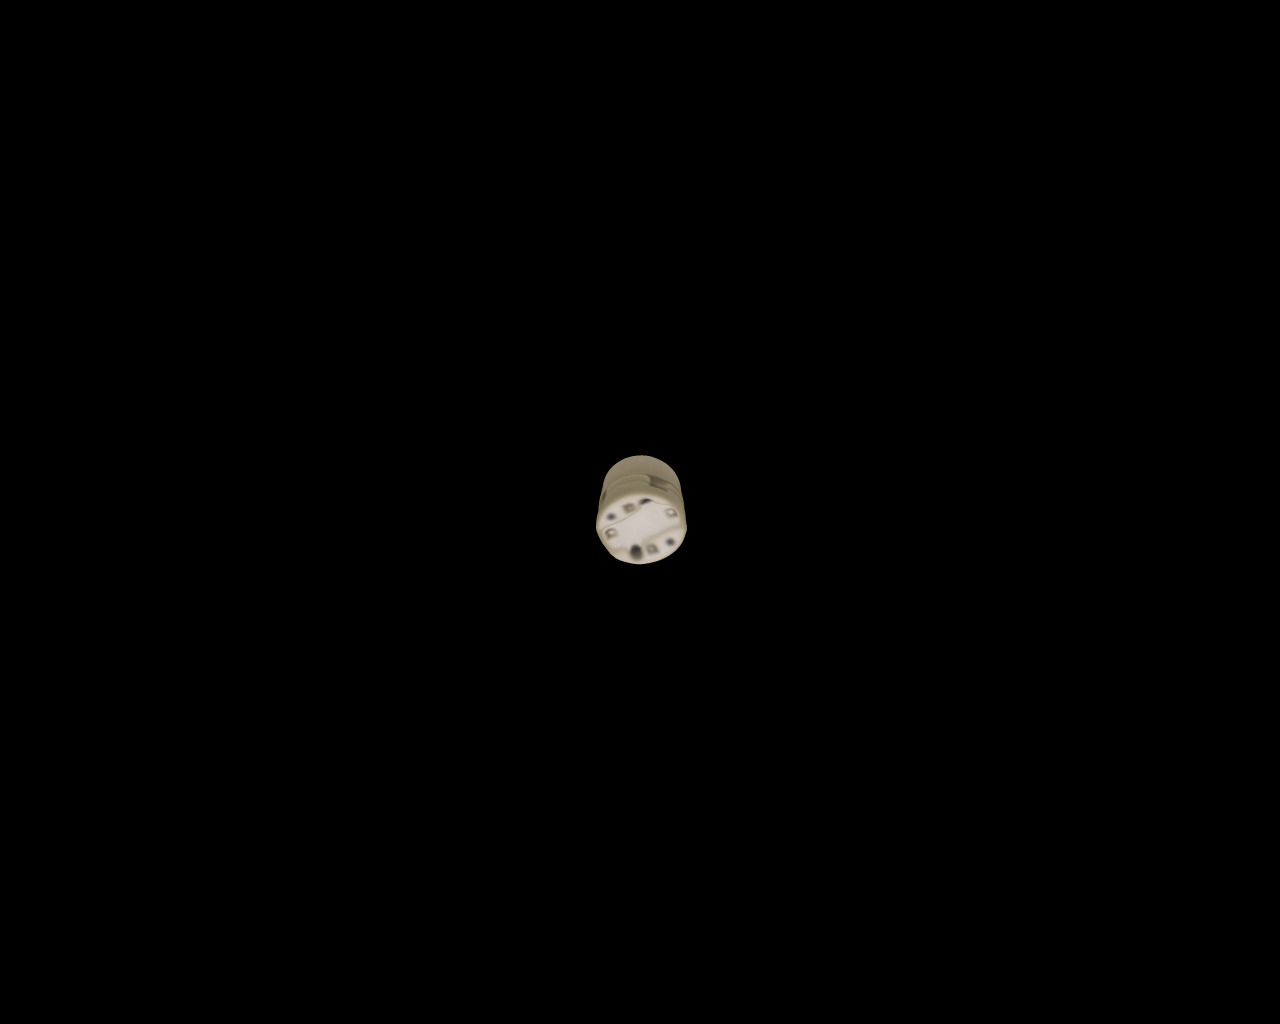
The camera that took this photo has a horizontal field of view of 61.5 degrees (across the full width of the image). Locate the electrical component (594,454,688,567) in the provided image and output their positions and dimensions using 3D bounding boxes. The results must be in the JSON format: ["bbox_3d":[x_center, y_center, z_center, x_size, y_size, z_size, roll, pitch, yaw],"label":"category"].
[{"bbox_3d":[0.001,-0.003,0.650,0.055,0.055,0.047,0,35,0],"label":"electrical component"}]
